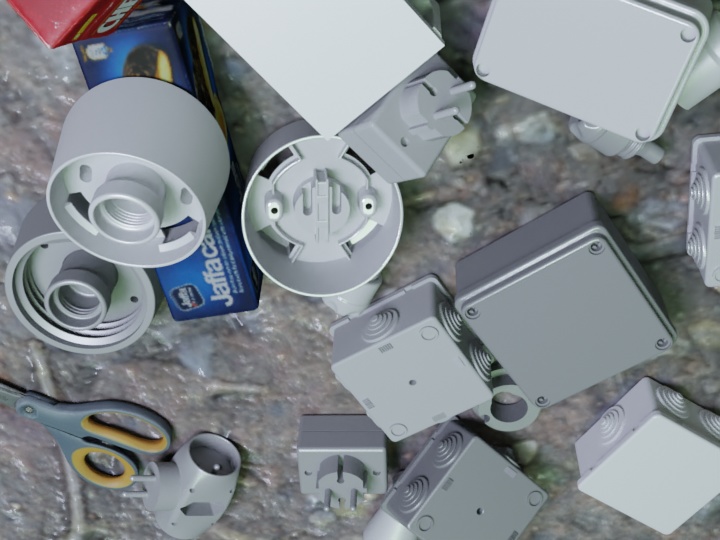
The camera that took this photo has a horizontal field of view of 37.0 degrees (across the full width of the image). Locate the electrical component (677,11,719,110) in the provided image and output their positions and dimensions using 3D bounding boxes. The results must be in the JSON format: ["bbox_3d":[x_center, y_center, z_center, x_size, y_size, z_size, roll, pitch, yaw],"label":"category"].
[{"bbox_3d":[0.200,-0.121,0.624,0.040,0.040,0.046,38,123,-21],"label":"electrical component"}]

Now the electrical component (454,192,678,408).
[{"bbox_3d":[0.135,0.022,0.713,0.109,0.056,0.108,-29,118,20],"label":"electrical component"}]

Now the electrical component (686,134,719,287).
[{"bbox_3d":[0.255,-0.038,0.671,0.100,0.048,0.099,-4,124,6],"label":"electrical component"}]

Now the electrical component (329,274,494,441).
[{"bbox_3d":[0.037,0.064,0.751,0.100,0.048,0.099,-27,119,19],"label":"electrical component"}]

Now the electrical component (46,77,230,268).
[{"bbox_3d":[-0.127,-0.051,0.613,0.099,0.064,0.099,4,138,4],"label":"electrical component"}]

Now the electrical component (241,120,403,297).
[{"bbox_3d":[-0.025,-0.042,0.669,0.099,0.064,0.099,-4,122,-6],"label":"electrical component"}]

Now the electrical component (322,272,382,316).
[{"bbox_3d":[0.000,0.000,0.718,0.035,0.035,0.061,23,120,-13],"label":"electrical component"}]

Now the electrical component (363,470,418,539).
[{"bbox_3d":[0.033,0.190,0.841,0.044,0.044,0.065,16,119,-8],"label":"electrical component"}]

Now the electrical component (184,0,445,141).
[{"bbox_3d":[-0.035,-0.161,0.594,0.089,0.061,0.150,-36,115,23],"label":"electrical component"}]

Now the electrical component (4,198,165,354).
[{"bbox_3d":[-0.182,0.007,0.715,0.108,0.060,0.108,1,124,2],"label":"electrical component"}]

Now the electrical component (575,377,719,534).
[{"bbox_3d":[0.218,0.136,0.790,0.100,0.048,0.099,29,121,-16],"label":"electrical component"}]

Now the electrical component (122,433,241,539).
[{"bbox_3d":[-0.141,0.165,0.822,0.079,0.043,0.077,8,128,-32],"label":"electrical component"}]

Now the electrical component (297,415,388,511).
[{"bbox_3d":[-0.013,0.149,0.793,0.066,0.076,0.047,-1,124,3],"label":"electrical component"}]

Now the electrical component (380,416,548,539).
[{"bbox_3d":[0.079,0.171,0.798,0.100,0.048,0.099,40,84,-22],"label":"electrical component"}]

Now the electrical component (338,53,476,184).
[{"bbox_3d":[0.038,-0.092,0.615,0.047,0.065,0.077,42,158,-23],"label":"electrical component"}]

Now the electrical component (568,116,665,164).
[{"bbox_3d":[0.159,-0.084,0.654,0.061,0.035,0.035,28,121,-19],"label":"electrical component"}]

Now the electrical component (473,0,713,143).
[{"bbox_3d":[0.127,-0.127,0.592,0.113,0.057,0.078,24,124,9],"label":"electrical component"}]
